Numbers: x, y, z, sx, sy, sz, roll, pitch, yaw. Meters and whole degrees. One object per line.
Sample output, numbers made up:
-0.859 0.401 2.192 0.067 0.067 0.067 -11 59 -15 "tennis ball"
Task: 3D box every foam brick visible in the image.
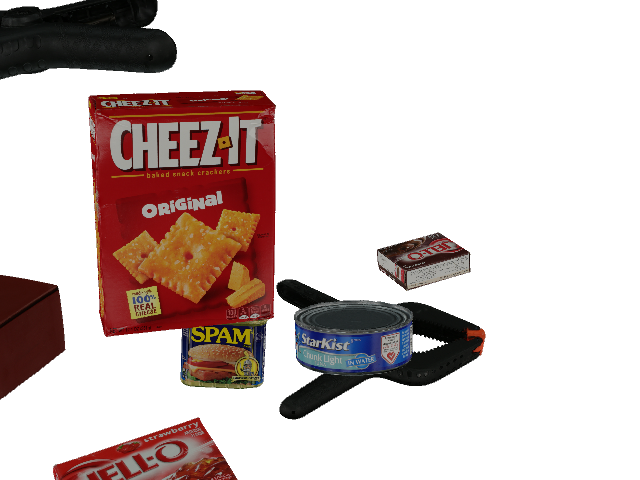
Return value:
-0.219 0.065 0.724 0.053 0.051 0.078 10 28 25 "foam brick"

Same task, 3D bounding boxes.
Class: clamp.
0.054 0.108 1.035 0.210 0.164 0.036 4 -43 2 "clamp"
-0.171 -0.125 0.649 0.171 0.039 0.120 -2 22 -4 "clamp"

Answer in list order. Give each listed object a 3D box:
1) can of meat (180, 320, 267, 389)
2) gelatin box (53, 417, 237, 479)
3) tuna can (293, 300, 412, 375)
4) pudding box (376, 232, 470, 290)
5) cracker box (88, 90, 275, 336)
-0.112 0.123 1.232 0.102 0.084 0.057 3 13 0 "can of meat"
-0.094 0.138 0.584 0.089 0.030 0.073 -15 28 -20 "gelatin box"
0.024 0.069 0.767 0.086 0.034 0.086 -1 11 0 "tuna can"
0.154 0.030 1.592 0.113 0.039 0.090 -17 25 -20 "pudding box"
-0.126 -0.026 0.987 0.164 0.214 0.072 -4 20 -16 "cracker box"
